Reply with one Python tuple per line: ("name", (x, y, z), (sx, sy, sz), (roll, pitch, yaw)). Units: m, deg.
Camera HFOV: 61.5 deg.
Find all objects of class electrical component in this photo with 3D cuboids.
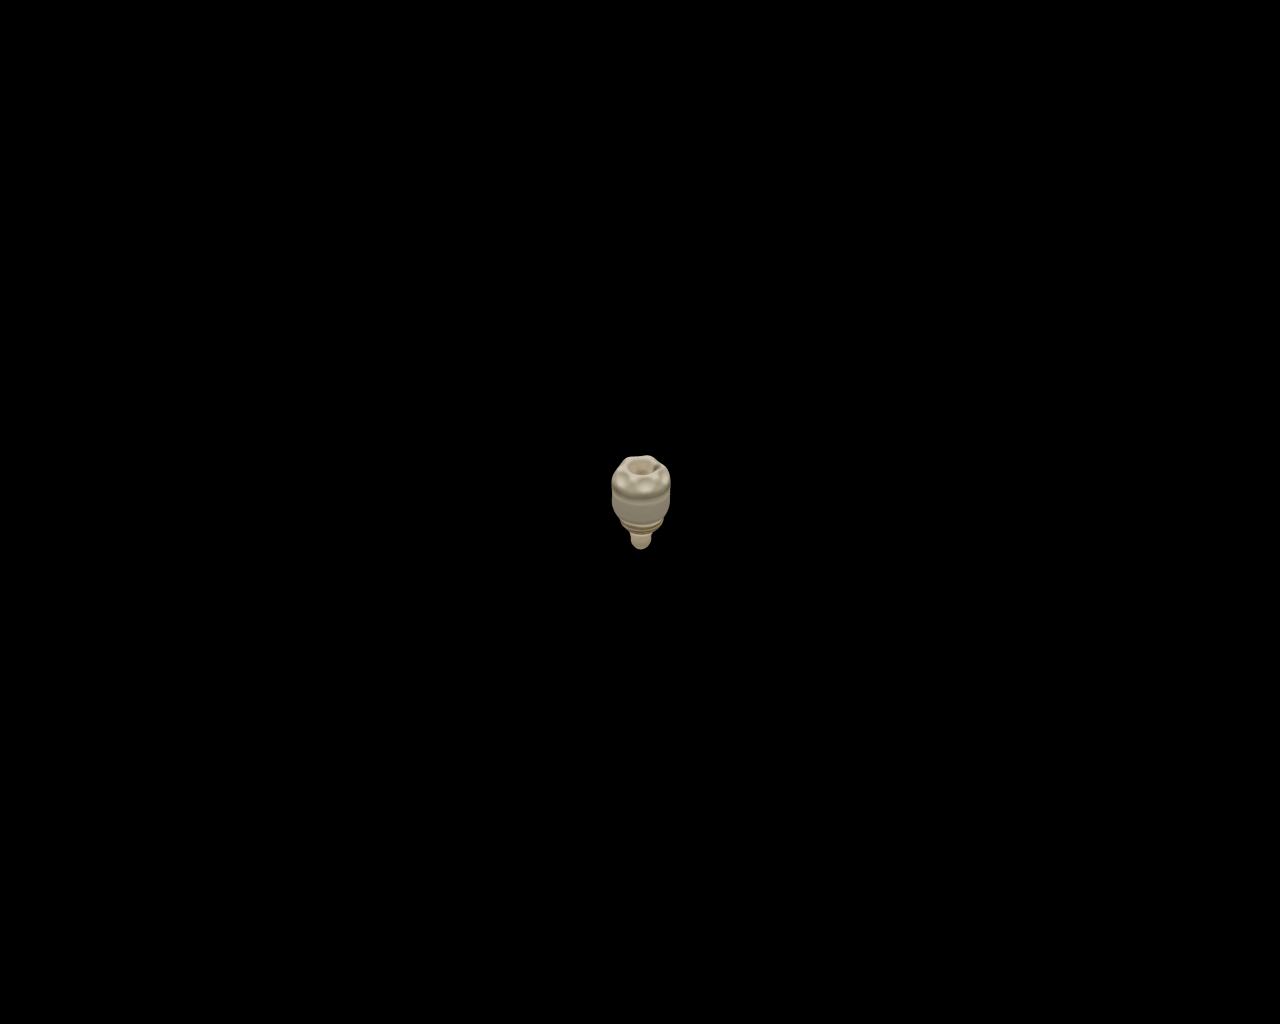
("electrical component", (0.001, -0.003, 0.650), (0.035, 0.061, 0.035), (0, 36, 0))
